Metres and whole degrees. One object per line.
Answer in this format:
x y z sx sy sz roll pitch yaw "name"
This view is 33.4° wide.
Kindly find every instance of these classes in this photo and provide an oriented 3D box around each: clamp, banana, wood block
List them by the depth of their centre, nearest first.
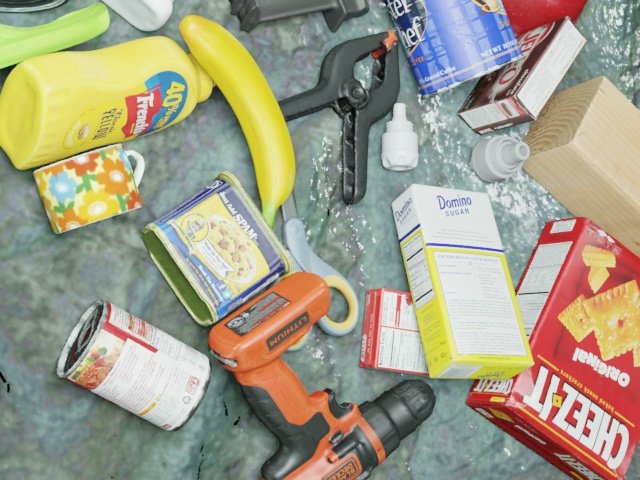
-0.059 -0.105 0.876 0.069 0.037 0.198 -69 143 -53 "banana"
0.030 -0.118 0.975 0.120 0.039 0.171 50 64 -17 "clamp"
0.311 -0.060 1.092 0.206 0.090 0.090 39 66 -18 "wood block"

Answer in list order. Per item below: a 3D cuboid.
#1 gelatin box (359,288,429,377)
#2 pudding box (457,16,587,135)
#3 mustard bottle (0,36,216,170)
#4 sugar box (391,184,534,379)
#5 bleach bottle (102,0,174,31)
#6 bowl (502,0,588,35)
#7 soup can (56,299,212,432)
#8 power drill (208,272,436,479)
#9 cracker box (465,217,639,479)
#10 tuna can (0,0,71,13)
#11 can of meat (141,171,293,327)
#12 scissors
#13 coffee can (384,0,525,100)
0.081 0.086 0.982 0.089 0.030 0.073 11 80 -28 "gelatin box"
0.197 -0.159 1.042 0.039 0.090 0.113 41 67 -19 "pudding box"
-0.154 -0.115 0.839 0.191 0.096 0.058 -22 66 -42 "mustard bottle"
0.128 0.038 0.974 0.093 0.048 0.176 6 58 -30 "sugar box"
-0.107 -0.303 0.900 0.102 0.068 0.250 39 70 -19 "bleach bottle"
0.229 -0.286 1.096 0.161 0.055 0.162 4 81 -28 "bowl"
-0.144 0.099 0.835 0.102 0.069 0.068 32 70 -22 "soup can"
0.002 0.123 0.890 0.184 0.057 0.187 -34 115 -22 "power drill"
0.261 0.109 1.052 0.164 0.072 0.213 35 69 -20 "cracker box"
-0.233 -0.201 0.816 0.086 0.086 0.034 -3 86 -29 "tuna can"
-0.086 0.009 0.881 0.083 0.058 0.102 -36 93 -25 "can of meat"
-0.006 0.001 0.949 0.096 0.016 0.202 9 78 -20 "scissors"
0.118 -0.216 0.999 0.102 0.103 0.140 -26 96 -29 "coffee can"
